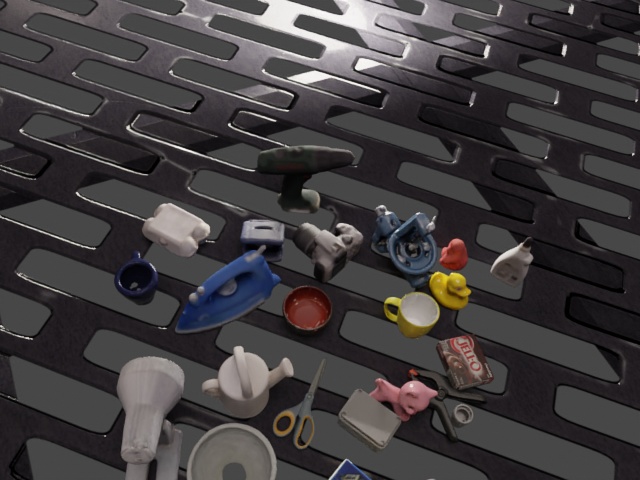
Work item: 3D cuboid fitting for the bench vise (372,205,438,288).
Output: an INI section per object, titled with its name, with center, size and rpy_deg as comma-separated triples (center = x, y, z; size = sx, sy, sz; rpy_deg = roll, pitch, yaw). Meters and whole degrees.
[bench vise]
center = 0.192, -0.008, 1.337
size = 0.207, 0.220, 0.122
rpy_deg = 38, 61, 18

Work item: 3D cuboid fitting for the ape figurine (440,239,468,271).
[ape figurine]
center = 0.331, 0.030, 1.404
size = 0.078, 0.092, 0.076
rpy_deg = -31, 65, -23

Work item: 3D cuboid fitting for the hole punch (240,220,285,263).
[hole punch]
center = -0.140, -0.009, 1.380
size = 0.108, 0.091, 0.101
rpy_deg = 2, 57, -4

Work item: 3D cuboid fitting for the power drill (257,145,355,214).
[power drill]
center = -0.039, -0.156, 1.416
size = 0.229, 0.208, 0.075
rpy_deg = 4, 56, -3

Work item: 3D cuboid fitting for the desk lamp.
[desk lamp]
center = -0.311, 0.346, 1.055
size = 0.118, 0.213, 0.203
rpy_deg = 0, 57, -6

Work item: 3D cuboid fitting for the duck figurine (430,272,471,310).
[duck figurine]
center = 0.312, 0.108, 1.354
size = 0.078, 0.086, 0.104
rpy_deg = -37, 67, -26

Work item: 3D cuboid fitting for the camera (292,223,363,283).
[camera]
center = 0.013, 0.005, 1.381
size = 0.136, 0.101, 0.143
rpy_deg = 38, 61, 18

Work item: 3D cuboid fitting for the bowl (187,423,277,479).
[bowl]
center = -0.166, 0.442, 1.090
size = 0.167, 0.075, 0.167
rpy_deg = 3, 57, -4

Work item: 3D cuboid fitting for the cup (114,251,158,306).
[cup]
center = -0.405, 0.094, 1.282
size = 0.092, 0.095, 0.117
rpy_deg = -7, 58, -10

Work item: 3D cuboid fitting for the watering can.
[watering can]
center = -0.143, 0.272, 1.133
size = 0.173, 0.194, 0.100
rpy_deg = -29, 64, -22

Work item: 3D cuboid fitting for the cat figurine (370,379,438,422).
[cat figurine]
center = 0.171, 0.319, 1.181
size = 0.127, 0.118, 0.067
rpy_deg = 22, 57, 9

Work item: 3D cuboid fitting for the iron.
[iron]
center = -0.213, 0.107, 1.266
size = 0.259, 0.141, 0.118
rpy_deg = -34, 66, -24

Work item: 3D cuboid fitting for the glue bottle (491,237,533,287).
[glue bottle]
center = 0.468, 0.045, 1.359
size = 0.078, 0.173, 0.037
rpy_deg = 33, 60, 15

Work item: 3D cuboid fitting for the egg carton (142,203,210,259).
[egg carton]
center = -0.347, -0.021, 1.379
size = 0.150, 0.069, 0.107
rpy_deg = 26, 58, 11
